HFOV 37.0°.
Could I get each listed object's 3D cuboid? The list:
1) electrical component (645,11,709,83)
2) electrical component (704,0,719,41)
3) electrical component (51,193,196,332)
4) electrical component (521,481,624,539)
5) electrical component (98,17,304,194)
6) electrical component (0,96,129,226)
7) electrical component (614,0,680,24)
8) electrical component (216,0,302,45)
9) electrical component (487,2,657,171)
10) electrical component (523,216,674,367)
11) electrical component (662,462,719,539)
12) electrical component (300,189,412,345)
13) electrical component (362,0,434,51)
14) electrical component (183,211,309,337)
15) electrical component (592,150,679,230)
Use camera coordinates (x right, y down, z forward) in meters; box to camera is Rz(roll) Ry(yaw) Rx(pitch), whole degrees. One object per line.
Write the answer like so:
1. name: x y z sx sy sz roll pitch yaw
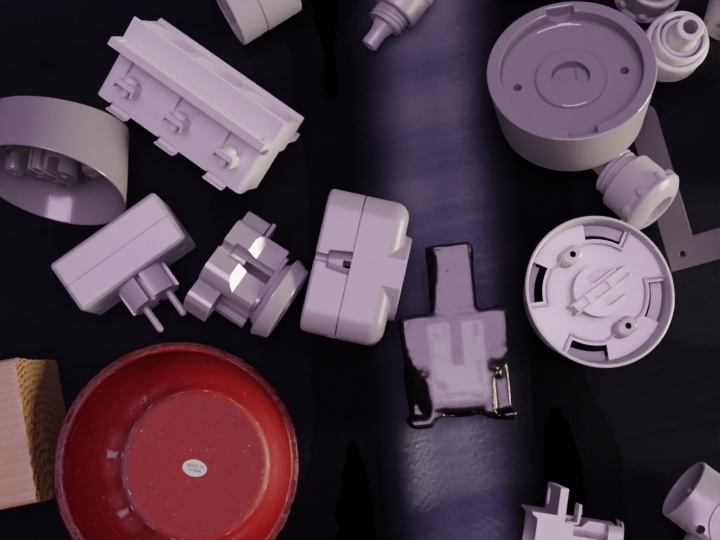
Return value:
1. electrical component: 0.214 -0.154 0.725 0.043 0.062 0.043 0 84 1
2. electrical component: 0.264 -0.188 0.737 0.045 0.045 0.055 17 85 3
3. electrical component: -0.147 0.005 0.721 0.083 0.047 0.075 -36 84 -3
4. electrical component: 0.136 0.182 0.701 0.064 0.042 0.081 9 85 -2
5. electrical component: -0.109 -0.109 0.724 0.121 0.079 0.063 35 107 4
6. electrical component: -0.200 -0.073 0.708 0.099 0.099 0.064 6 78 1
7. electrical component: 0.201 -0.199 0.730 0.048 0.062 0.048 0 84 1
8. electrical component: -0.072 -0.190 0.738 0.047 0.055 0.055 -29 84 -6
9. electrical component: 0.141 -0.117 0.719 0.108 0.060 0.108 -4 64 9
10. electrical component: 0.154 0.015 0.707 0.099 0.064 0.099 0 84 1
11. electrical component: 0.230 0.180 0.698 0.077 0.044 0.079 37 86 4
12. electrical component: 0.000 0.000 0.716 0.059 0.053 0.095 12 84 2
13. electrical component: 0.024 -0.179 0.745 0.035 0.035 0.061 36 88 4
14. electrical component: -0.071 0.008 0.713 0.057 0.058 0.078 33 63 1
15. electrical component: 0.180 -0.060 0.727 0.048 0.048 0.062 -43 66 -4
